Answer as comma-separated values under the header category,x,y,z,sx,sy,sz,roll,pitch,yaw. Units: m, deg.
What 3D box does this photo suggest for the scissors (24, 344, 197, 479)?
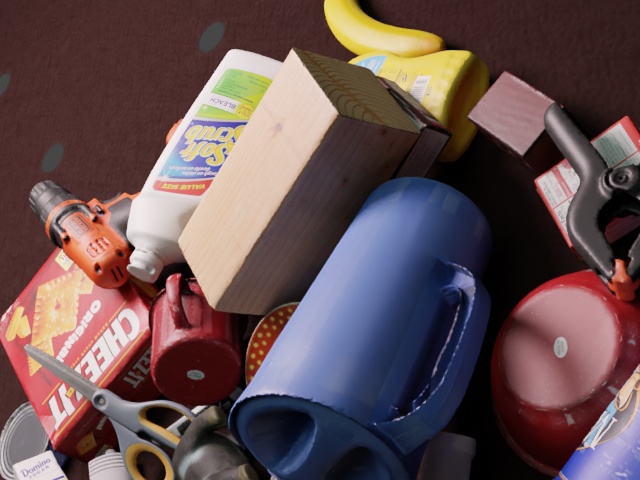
category,x,y,z,sx,sy,sz,roll,pitch,yaw
scissors,-0.199,0.170,0.994,0.202,0.016,0.096,15,96,17

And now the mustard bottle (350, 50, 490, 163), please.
category,x,y,z,sx,sy,sz,roll,pitch,yaw
mustard bottle,0.059,-0.125,0.976,0.192,0.058,0.096,11,78,45

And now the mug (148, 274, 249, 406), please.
category,x,y,z,sx,sy,sz,roll,pitch,yaw
mug,-0.112,0.084,0.950,0.093,0.117,0.081,-13,32,2

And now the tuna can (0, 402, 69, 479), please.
category,x,y,z,sx,sy,sz,roll,pitch,yaw
tuna can,-0.296,0.213,1.113,0.086,0.033,0.086,-22,53,32

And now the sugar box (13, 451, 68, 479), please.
category,x,y,z,sx,sy,sz,roll,pitch,yaw
sugar box,-0.226,0.281,0.966,0.048,0.093,0.176,-20,35,-28

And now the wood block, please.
category,x,y,z,sx,sy,sz,roll,pitch,yaw
wood block,-0.023,-0.041,0.880,0.206,0.090,0.091,-56,47,28

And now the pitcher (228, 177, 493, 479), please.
category,x,y,z,sx,sy,sz,roll,pitch,yaw
pitcher,0.050,0.065,0.774,0.149,0.145,0.242,17,51,15

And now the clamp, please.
category,x,y,z,sx,sy,sz,roll,pitch,yaw
clamp,0.205,-0.039,0.751,0.120,0.039,0.171,1,56,33

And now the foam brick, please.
category,x,y,z,sx,sy,sz,roll,pitch,yaw
foam brick,0.168,-0.091,0.860,0.051,0.053,0.078,-51,42,6

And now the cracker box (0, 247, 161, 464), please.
category,x,y,z,sx,sy,sz,roll,pitch,yaw
cracker box,-0.237,0.099,1.100,0.164,0.072,0.214,-51,44,6

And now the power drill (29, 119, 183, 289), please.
category,x,y,z,sx,sy,sz,roll,pitch,yaw
power drill,-0.194,-0.047,1.103,0.187,0.057,0.185,-37,48,-15

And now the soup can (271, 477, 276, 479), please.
category,x,y,z,sx,sy,sz,roll,pitch,yaw
soup can,0.020,0.197,0.809,0.102,0.068,0.068,10,72,45

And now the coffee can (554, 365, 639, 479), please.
category,x,y,z,sx,sy,sz,roll,pitch,yaw
coffee can,0.220,0.126,0.644,0.140,0.102,0.103,-54,42,2

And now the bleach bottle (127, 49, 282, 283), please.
category,x,y,z,sx,sy,sz,roll,pitch,yaw
bleach bottle,-0.102,-0.065,1.020,0.103,0.068,0.250,21,64,14

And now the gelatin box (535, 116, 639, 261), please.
category,x,y,z,sx,sy,sz,roll,pitch,yaw
gelatin box,0.215,-0.038,0.802,0.089,0.030,0.073,-36,47,19

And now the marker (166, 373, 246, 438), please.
category,x,y,z,sx,sy,sz,roll,pitch,yaw
marker,-0.094,0.150,0.977,0.121,0.020,0.020,-37,46,20

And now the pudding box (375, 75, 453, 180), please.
category,x,y,z,sx,sy,sz,roll,pitch,yaw
pudding box,0.048,-0.070,0.904,0.090,0.039,0.114,49,118,40

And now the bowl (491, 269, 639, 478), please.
category,x,y,z,sx,sy,sz,roll,pitch,yaw
bowl,0.178,0.083,0.744,0.162,0.055,0.162,-22,53,32

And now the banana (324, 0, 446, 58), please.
category,x,y,z,sx,sy,sz,roll,pitch,yaw
banana,0.051,-0.213,1.051,0.070,0.037,0.198,-47,43,11
